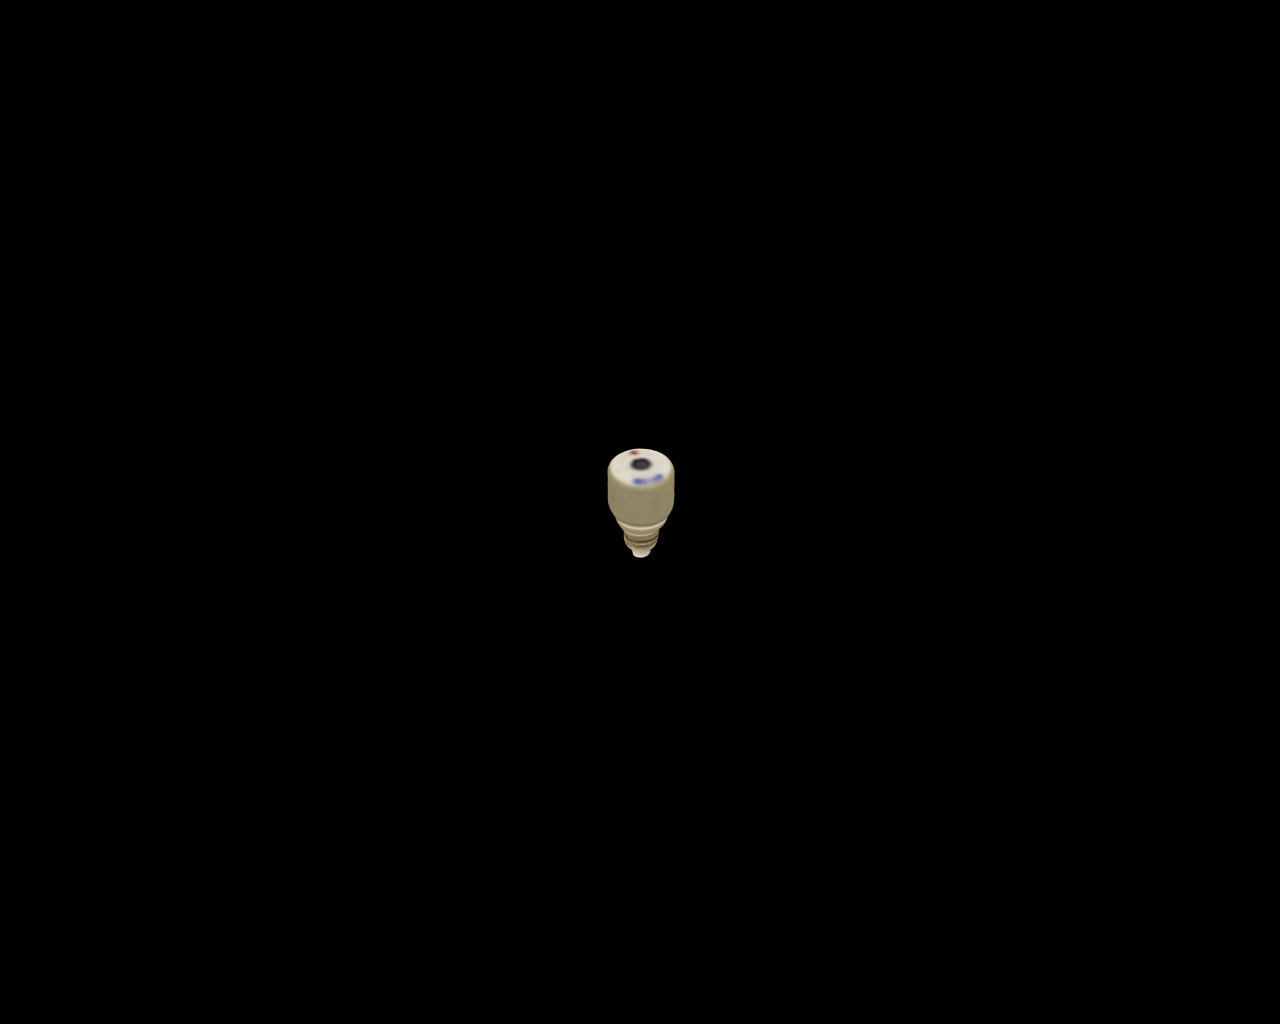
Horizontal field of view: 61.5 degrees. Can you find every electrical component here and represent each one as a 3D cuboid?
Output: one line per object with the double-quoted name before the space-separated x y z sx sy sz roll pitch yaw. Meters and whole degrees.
"electrical component" 0.001 -0.003 0.650 0.040 0.078 0.040 0 40 0
